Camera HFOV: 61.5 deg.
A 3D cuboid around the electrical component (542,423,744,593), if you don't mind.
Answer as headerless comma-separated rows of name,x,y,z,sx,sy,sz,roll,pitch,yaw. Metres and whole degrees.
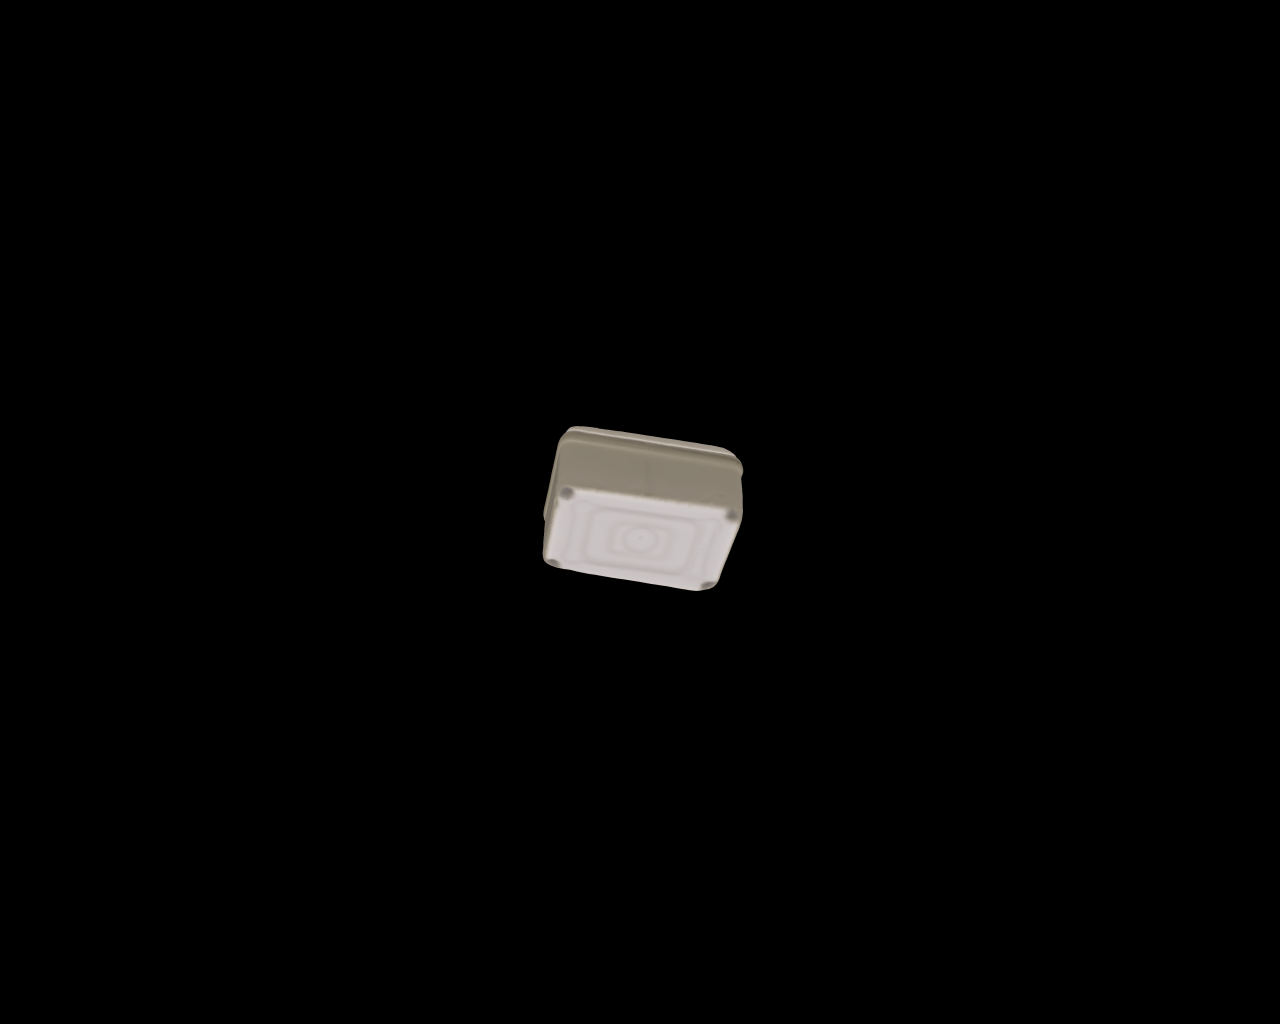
electrical component,0.001,-0.003,0.650,0.113,0.057,0.078,9,-46,-8
